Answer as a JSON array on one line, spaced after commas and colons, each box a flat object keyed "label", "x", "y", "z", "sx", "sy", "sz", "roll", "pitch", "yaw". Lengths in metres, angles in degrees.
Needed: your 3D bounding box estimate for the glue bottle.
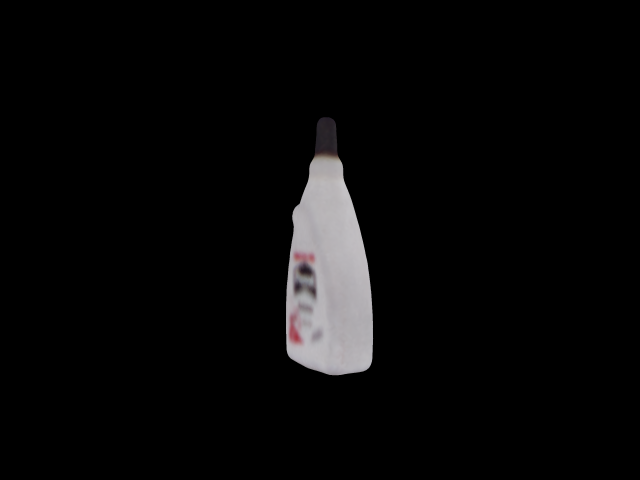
[{"label": "glue bottle", "x": 0.004, "y": 0.001, "z": 0.400, "sx": 0.037, "sy": 0.173, "sz": 0.078, "roll": 0, "pitch": 0, "yaw": -31}]
